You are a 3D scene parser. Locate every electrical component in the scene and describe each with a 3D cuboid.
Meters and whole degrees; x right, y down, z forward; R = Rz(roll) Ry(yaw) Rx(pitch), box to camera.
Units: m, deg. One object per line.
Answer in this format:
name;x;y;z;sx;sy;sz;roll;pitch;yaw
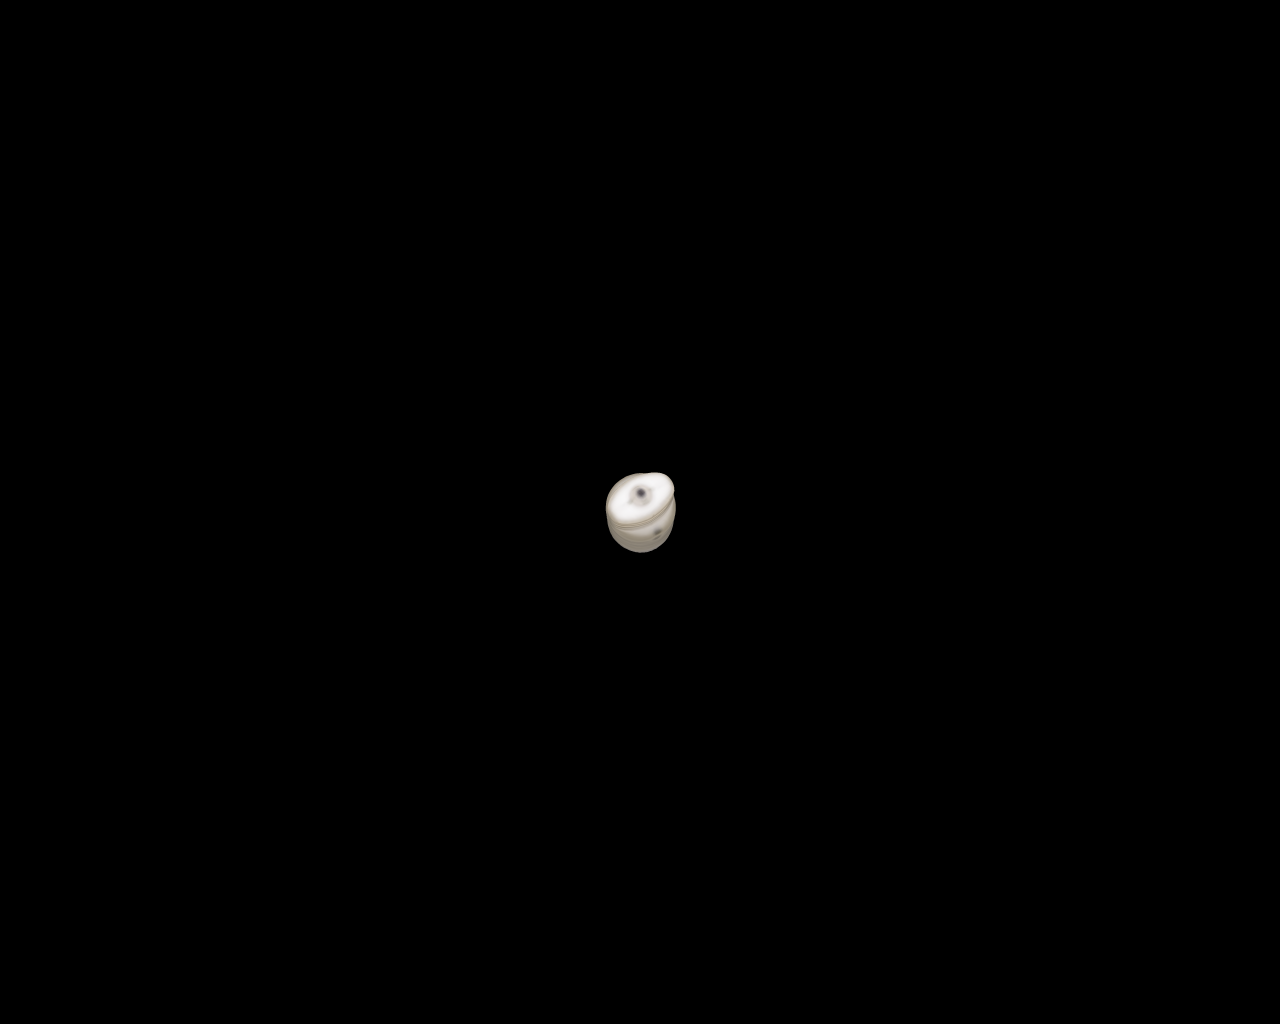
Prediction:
electrical component;0.001;-0.003;0.650;0.043;0.043;0.081;0;-13;0
